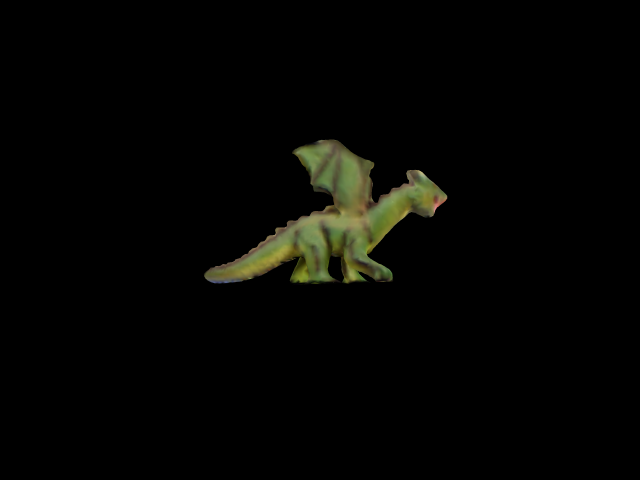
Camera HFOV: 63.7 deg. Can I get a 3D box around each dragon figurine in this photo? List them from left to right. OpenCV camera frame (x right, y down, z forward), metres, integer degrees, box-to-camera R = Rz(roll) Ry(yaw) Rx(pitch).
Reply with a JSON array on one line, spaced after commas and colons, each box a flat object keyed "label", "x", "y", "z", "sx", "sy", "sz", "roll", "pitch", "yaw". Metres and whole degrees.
[{"label": "dragon figurine", "x": 0.003, "y": -0.043, "z": 0.850, "sx": 0.410, "sy": 0.243, "sz": 0.122, "roll": 0, "pitch": -3, "yaw": 7}]
